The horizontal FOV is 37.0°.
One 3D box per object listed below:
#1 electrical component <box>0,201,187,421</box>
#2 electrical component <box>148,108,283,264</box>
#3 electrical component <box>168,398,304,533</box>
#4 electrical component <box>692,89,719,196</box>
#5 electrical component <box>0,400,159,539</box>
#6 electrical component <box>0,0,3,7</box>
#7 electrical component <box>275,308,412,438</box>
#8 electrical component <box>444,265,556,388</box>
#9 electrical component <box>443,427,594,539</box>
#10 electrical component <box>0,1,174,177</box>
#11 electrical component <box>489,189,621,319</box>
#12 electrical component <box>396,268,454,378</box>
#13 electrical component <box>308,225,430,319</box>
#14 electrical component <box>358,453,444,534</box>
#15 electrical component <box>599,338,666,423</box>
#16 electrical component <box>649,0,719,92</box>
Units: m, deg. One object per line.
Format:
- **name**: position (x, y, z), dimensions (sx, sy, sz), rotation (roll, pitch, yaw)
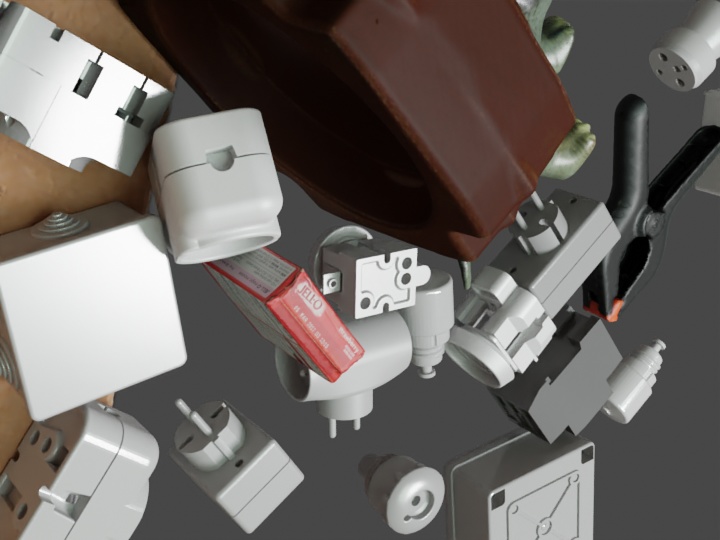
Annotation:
- **electrical component**: position (-0.147, 0.018, 0.564), dimensions (0.100, 0.048, 0.099), rotation (-21, 118, -29)
- **electrical component**: position (-0.075, -0.039, 0.554), dimensions (0.054, 0.095, 0.059), rotation (-13, 84, -15)
- **electrical component**: position (-0.083, 0.103, 0.631), dimensions (0.047, 0.066, 0.076), rotation (-44, 127, -15)
- **electrical component**: position (0.310, -0.094, 0.851), dimensions (0.062, 0.061, 0.096), rotation (-12, 113, -33)
- **electrical component**: position (-0.157, 0.121, 0.591), dimensions (0.059, 0.054, 0.095), rotation (34, 85, -39)
- **electrical component**: position (-0.189, -0.140, 0.474), dimensions (0.056, 0.050, 0.089), rotation (11, 100, -38)
- **electrical component**: position (-0.010, 0.069, 0.686), dimensions (0.077, 0.044, 0.079), rotation (-14, 114, -32)
- **electrical component**: position (0.094, 0.044, 0.745), dimensions (0.057, 0.058, 0.078), rotation (-50, 128, -14)
- **electrical component**: position (0.122, 0.183, 0.817), dimensions (0.109, 0.056, 0.108), rotation (-19, 117, -30)
- **electrical component**: position (-0.148, -0.085, 0.524), dimensions (0.089, 0.050, 0.055), rotation (28, 89, -39)
- **electrical component**: position (0.128, -0.024, 0.751), dimensions (0.083, 0.047, 0.075), rotation (-48, 128, -13)
- **electrical component**: position (0.043, 0.035, 0.715), dimensions (0.040, 0.040, 0.078), rotation (-19, 117, -30)
- **electrical component**: position (0.000, 0.000, 0.661), dimensions (0.066, 0.055, 0.048), rotation (-12, 113, -33)
- **electrical component**: position (0.023, 0.145, 0.727), dimensions (0.048, 0.062, 0.048), rotation (-14, 115, -32)
- **electrical component**: position (0.217, 0.087, 0.862), dimensions (0.078, 0.040, 0.040), rotation (-47, 128, -14)
- **electrical component**: position (0.246, -0.164, 0.788), dimensions (0.055, 0.045, 0.045), rotation (-45, 127, -14)
